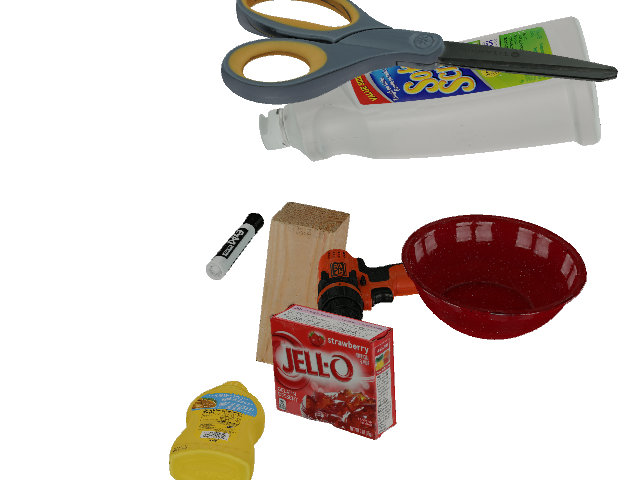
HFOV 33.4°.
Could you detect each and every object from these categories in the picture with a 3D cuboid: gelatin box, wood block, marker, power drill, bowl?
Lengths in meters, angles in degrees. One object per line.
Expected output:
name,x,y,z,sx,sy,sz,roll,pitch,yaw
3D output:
gelatin box,0.008,0.089,0.732,0.089,0.073,0.030,11,23,35
wood block,-0.025,0.063,1.452,0.090,0.206,0.090,12,21,11
marker,-0.082,0.003,1.046,0.020,0.020,0.121,0,25,18
power drill,0.089,0.062,1.223,0.187,0.057,0.184,-1,28,-2
bowl,0.150,0.039,0.948,0.162,0.055,0.162,1,32,-1

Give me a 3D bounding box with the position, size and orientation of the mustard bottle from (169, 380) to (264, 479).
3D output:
mustard bottle,-0.118,0.225,1.295,0.096,0.058,0.191,4,23,4

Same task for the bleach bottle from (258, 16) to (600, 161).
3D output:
bleach bottle,0.076,-0.100,0.807,0.251,0.102,0.068,-10,-46,12

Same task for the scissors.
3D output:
scissors,0.037,-0.086,0.538,0.202,0.096,0.016,22,-35,21
